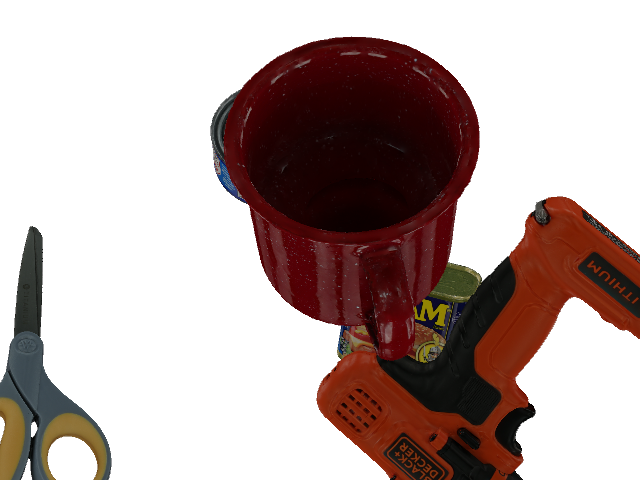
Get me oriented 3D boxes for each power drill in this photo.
[{"bbox_3d":[0.117,0.085,0.583,0.184,0.188,0.057,40,14,0],"label":"power drill"}]

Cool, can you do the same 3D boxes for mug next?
[{"bbox_3d":[0.016,-0.008,0.413,0.093,0.117,0.081,-15,-30,-6],"label":"mug"}]

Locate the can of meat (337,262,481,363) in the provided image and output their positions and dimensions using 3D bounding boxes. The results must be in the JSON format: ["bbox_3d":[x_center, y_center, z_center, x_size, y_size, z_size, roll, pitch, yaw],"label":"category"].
[{"bbox_3d":[0.067,0.060,0.837,0.102,0.084,0.057,14,25,11],"label":"can of meat"}]

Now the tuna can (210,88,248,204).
[{"bbox_3d":[-0.029,-0.062,0.703,0.086,0.086,0.034,0,-36,-2],"label":"tuna can"}]

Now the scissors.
[{"bbox_3d":[-0.153,0.075,0.615,0.096,0.201,0.016,17,-44,-6],"label":"scissors"}]
